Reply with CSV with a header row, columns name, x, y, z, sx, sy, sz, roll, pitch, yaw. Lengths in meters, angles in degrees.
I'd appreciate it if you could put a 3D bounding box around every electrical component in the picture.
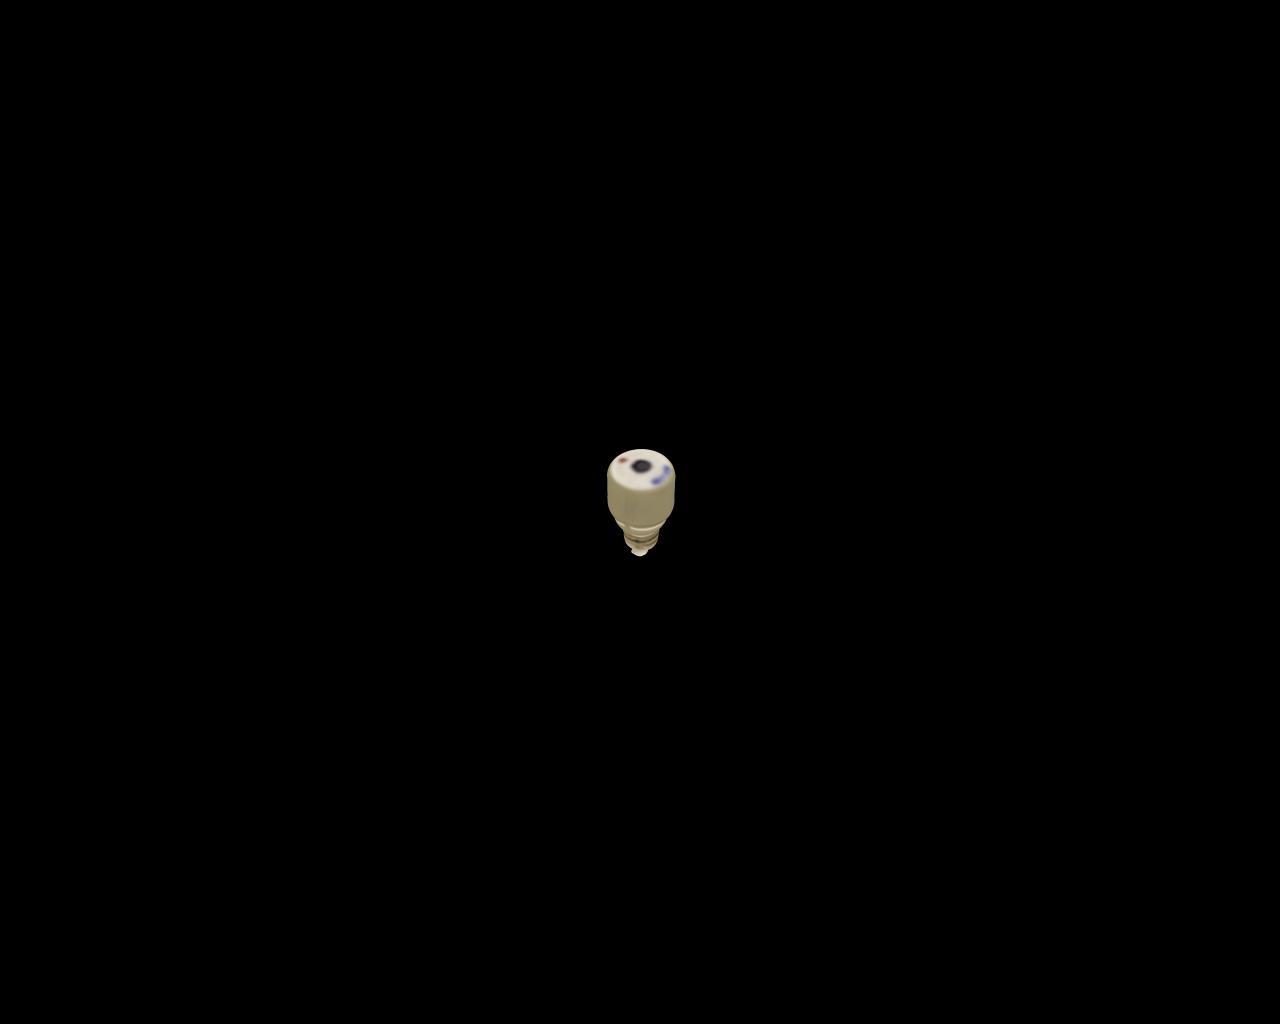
name,x,y,z,sx,sy,sz,roll,pitch,yaw
electrical component,0.001,-0.003,0.650,0.040,0.078,0.040,0,44,0
